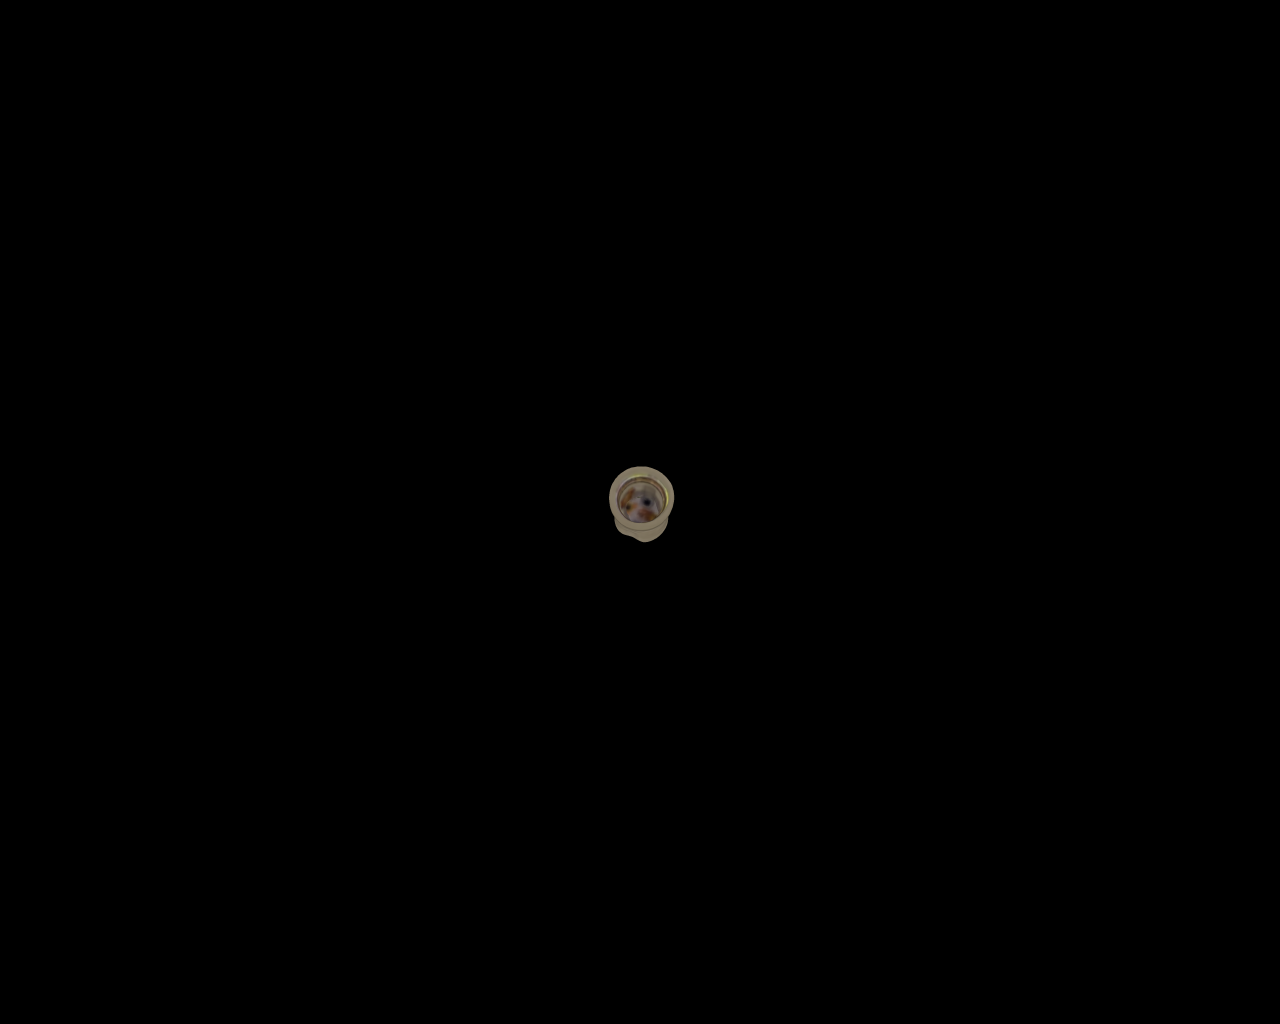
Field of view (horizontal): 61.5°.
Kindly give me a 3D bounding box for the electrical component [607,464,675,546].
[{"bbox_3d":[0.001,-0.003,0.650,0.040,0.040,0.046,0,-19,0],"label":"electrical component"}]
